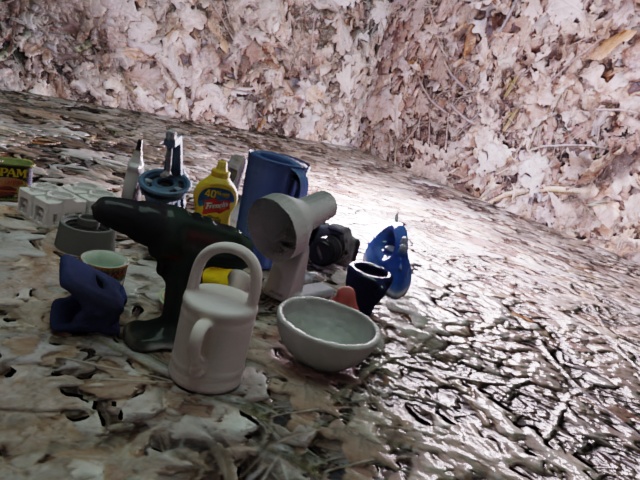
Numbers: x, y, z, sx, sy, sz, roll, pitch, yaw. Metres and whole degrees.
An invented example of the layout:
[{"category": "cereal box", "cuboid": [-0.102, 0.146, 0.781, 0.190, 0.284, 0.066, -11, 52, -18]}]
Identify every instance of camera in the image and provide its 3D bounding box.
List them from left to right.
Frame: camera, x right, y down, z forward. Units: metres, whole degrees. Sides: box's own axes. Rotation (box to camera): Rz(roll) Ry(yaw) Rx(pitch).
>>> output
[{"category": "camera", "cuboid": [0.012, 0.005, 1.360, 0.143, 0.101, 0.137, 20, 17, 18]}]

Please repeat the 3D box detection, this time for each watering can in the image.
[{"category": "watering can", "cuboid": [-0.134, 0.091, 0.761, 0.101, 0.194, 0.172, 10, 17, -17]}]

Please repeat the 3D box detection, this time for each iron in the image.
[{"category": "iron", "cuboid": [0.178, 0.030, 1.351, 0.118, 0.141, 0.258, 13, 16, -6]}]

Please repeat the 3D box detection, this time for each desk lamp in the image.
[{"category": "desk lamp", "cuboid": [-0.046, 0.010, 1.082, 0.117, 0.213, 0.204, 25, 18, 31]}]

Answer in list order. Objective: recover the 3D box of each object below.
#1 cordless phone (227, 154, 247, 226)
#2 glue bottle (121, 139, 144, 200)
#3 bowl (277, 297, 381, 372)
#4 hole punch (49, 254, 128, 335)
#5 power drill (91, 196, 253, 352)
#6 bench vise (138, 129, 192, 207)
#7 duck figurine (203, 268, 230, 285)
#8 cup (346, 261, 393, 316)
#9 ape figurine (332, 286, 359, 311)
[{"category": "cordless phone", "cuboid": [-0.195, -0.108, 1.399, 0.147, 0.185, 0.094, 24, 18, 30]}, {"category": "glue bottle", "cuboid": [-0.440, -0.156, 1.359, 0.037, 0.173, 0.078, 12, 16, -8]}, {"category": "bowl", "cuboid": [0.007, 0.156, 0.889, 0.167, 0.075, 0.167, 14, 16, -4]}, {"category": "hole punch", "cuboid": [-0.329, 0.076, 0.825, 0.101, 0.091, 0.108, 7, 18, -26]}, {"category": "power drill", "cuboid": [-0.213, 0.049, 0.807, 0.230, 0.208, 0.075, 4, 19, -33]}, {"category": "bench vise", "cuboid": [-0.365, -0.162, 1.366, 0.122, 0.220, 0.207, 10, 17, -17]}, {"category": "duck figurine", "cuboid": [-0.186, 0.045, 1.071, 0.104, 0.086, 0.078, 23, 18, 25]}, {"category": "cup", "cuboid": [0.091, 0.105, 1.103, 0.092, 0.095, 0.117, 8, 17, -22]}, {"category": "ape figurine", "cuboid": [0.040, 0.123, 0.999, 0.078, 0.092, 0.076, 6, 18, -28]}]
